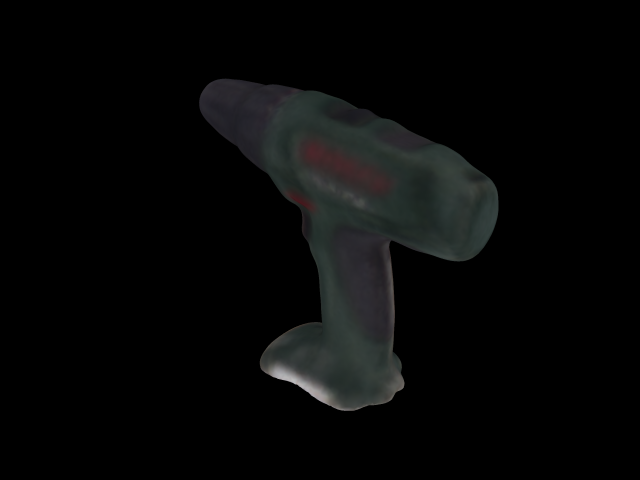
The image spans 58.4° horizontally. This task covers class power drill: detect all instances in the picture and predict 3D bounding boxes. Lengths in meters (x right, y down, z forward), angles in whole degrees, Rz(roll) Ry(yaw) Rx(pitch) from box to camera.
[{"bbox_3d":[0.004,0.001,0.400,0.228,0.208,0.076,16,27,34],"label":"power drill"}]
